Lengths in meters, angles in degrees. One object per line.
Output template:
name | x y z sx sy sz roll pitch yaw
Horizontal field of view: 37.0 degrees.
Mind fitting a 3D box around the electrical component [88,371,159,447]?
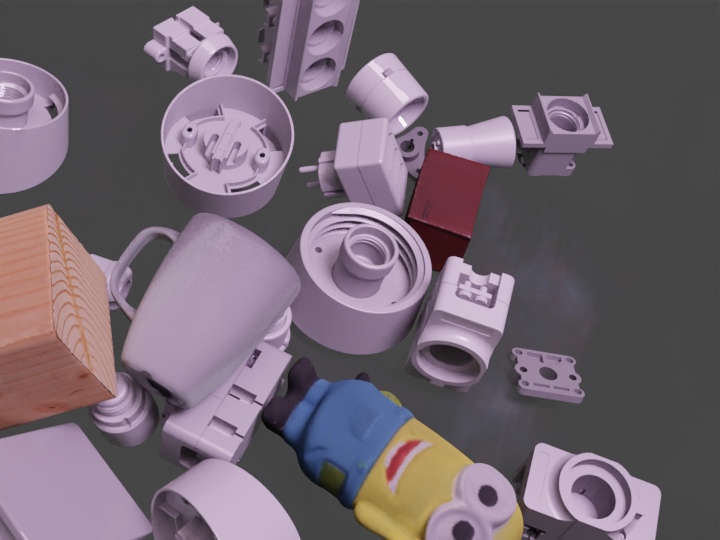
electrical component | -0.153 0.084 0.683 0.040 0.078 0.040 0 63 1

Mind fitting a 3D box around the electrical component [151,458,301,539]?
electrical component | -0.083 0.164 0.633 0.099 0.099 0.064 40 50 14

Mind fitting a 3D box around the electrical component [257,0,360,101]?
electrical component | -0.044 -0.208 0.881 0.079 0.121 0.063 -25 63 -27

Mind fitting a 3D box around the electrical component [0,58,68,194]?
electrical component | -0.269 -0.112 0.808 0.099 0.064 0.099 12 40 -11

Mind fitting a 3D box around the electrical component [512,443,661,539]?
electrical component | 0.149 0.159 0.719 0.089 0.055 0.050 21 54 0

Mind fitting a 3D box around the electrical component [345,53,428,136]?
electrical component | 0.024 -0.144 0.897 0.055 0.055 0.047 -32 72 -30

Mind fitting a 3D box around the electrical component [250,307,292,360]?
electrical component | -0.068 0.031 0.747 0.048 0.062 0.048 7 55 -10

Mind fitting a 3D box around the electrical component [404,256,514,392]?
electrical component | 0.068 0.043 0.757 0.050 0.089 0.055 19 54 -1

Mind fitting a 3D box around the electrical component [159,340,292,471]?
electrical component | -0.092 0.087 0.710 0.056 0.050 0.089 27 54 4

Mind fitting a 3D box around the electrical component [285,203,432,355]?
electrical component | 0.000 0.000 0.781 0.108 0.060 0.108 10 52 -13

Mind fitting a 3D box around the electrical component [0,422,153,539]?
electrical component | -0.185 0.143 0.627 0.099 0.048 0.100 48 23 19

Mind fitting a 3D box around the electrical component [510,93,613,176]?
electrical component | 0.165 -0.112 0.904 0.081 0.063 0.042 -1 58 -15

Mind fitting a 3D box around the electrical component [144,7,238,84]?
electrical component | -0.135 -0.181 0.887 0.055 0.048 0.066 37 55 21

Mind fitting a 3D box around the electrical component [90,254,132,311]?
electrical component | -0.193 0.005 0.751 0.061 0.035 0.035 19 54 2

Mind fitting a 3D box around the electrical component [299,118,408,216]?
electrical component | -0.009 -0.076 0.839 0.077 0.065 0.047 -5 53 17

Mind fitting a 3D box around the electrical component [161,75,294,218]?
electrical component | -0.103 -0.092 0.821 0.099 0.064 0.099 7 55 -9

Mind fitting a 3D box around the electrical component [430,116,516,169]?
electrical component | 0.092 -0.103 0.894 0.065 0.044 0.044 -7 58 -13
